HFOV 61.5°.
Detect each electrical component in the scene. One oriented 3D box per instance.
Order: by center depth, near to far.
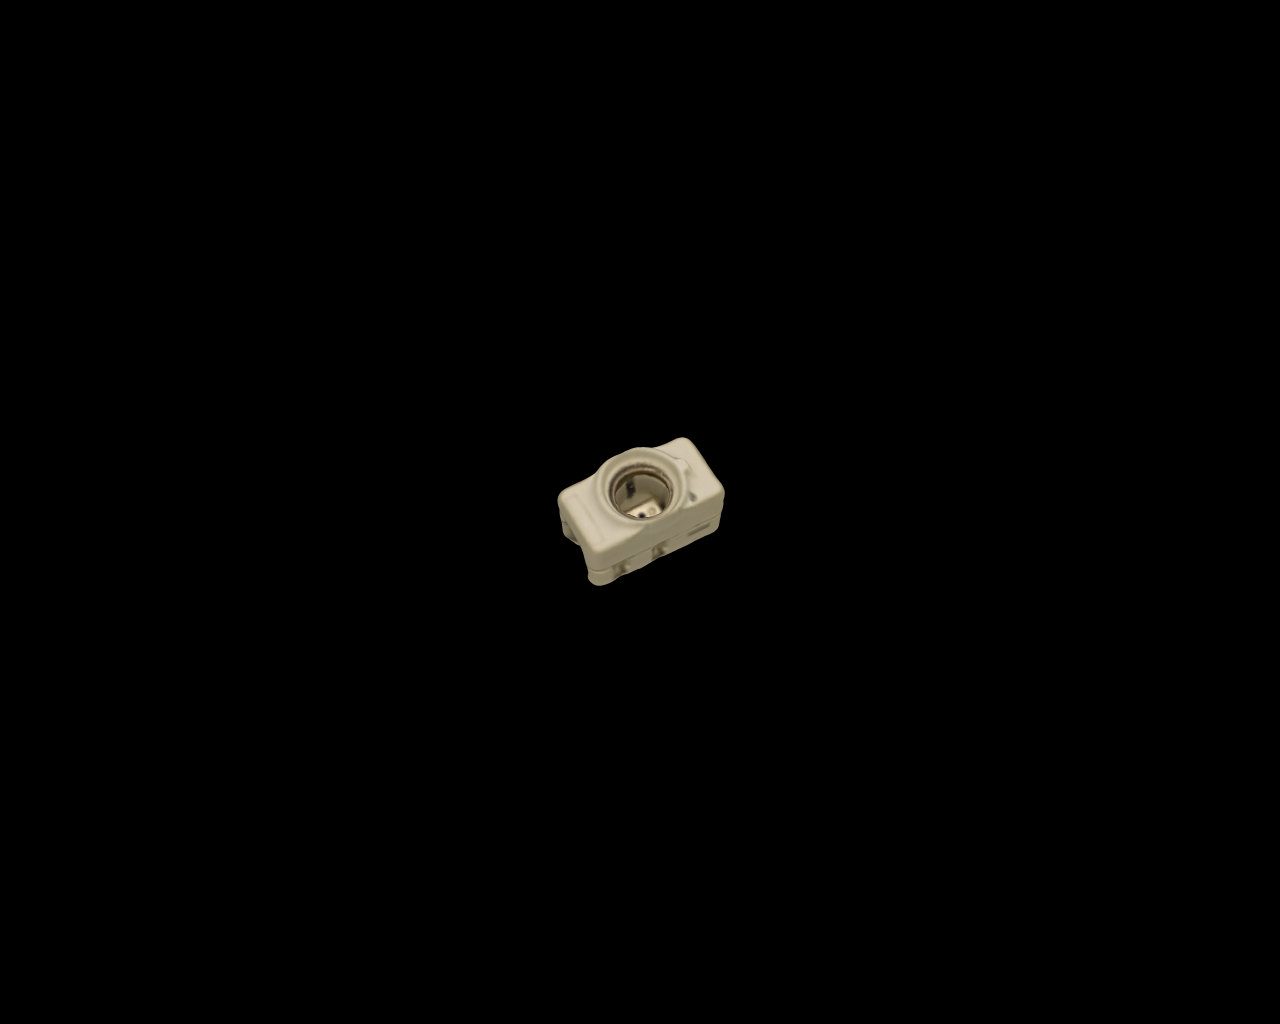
[{"bbox_3d":[0.001,-0.003,0.650,0.089,0.050,0.055,-25,-27,-14],"label":"electrical component"}]
